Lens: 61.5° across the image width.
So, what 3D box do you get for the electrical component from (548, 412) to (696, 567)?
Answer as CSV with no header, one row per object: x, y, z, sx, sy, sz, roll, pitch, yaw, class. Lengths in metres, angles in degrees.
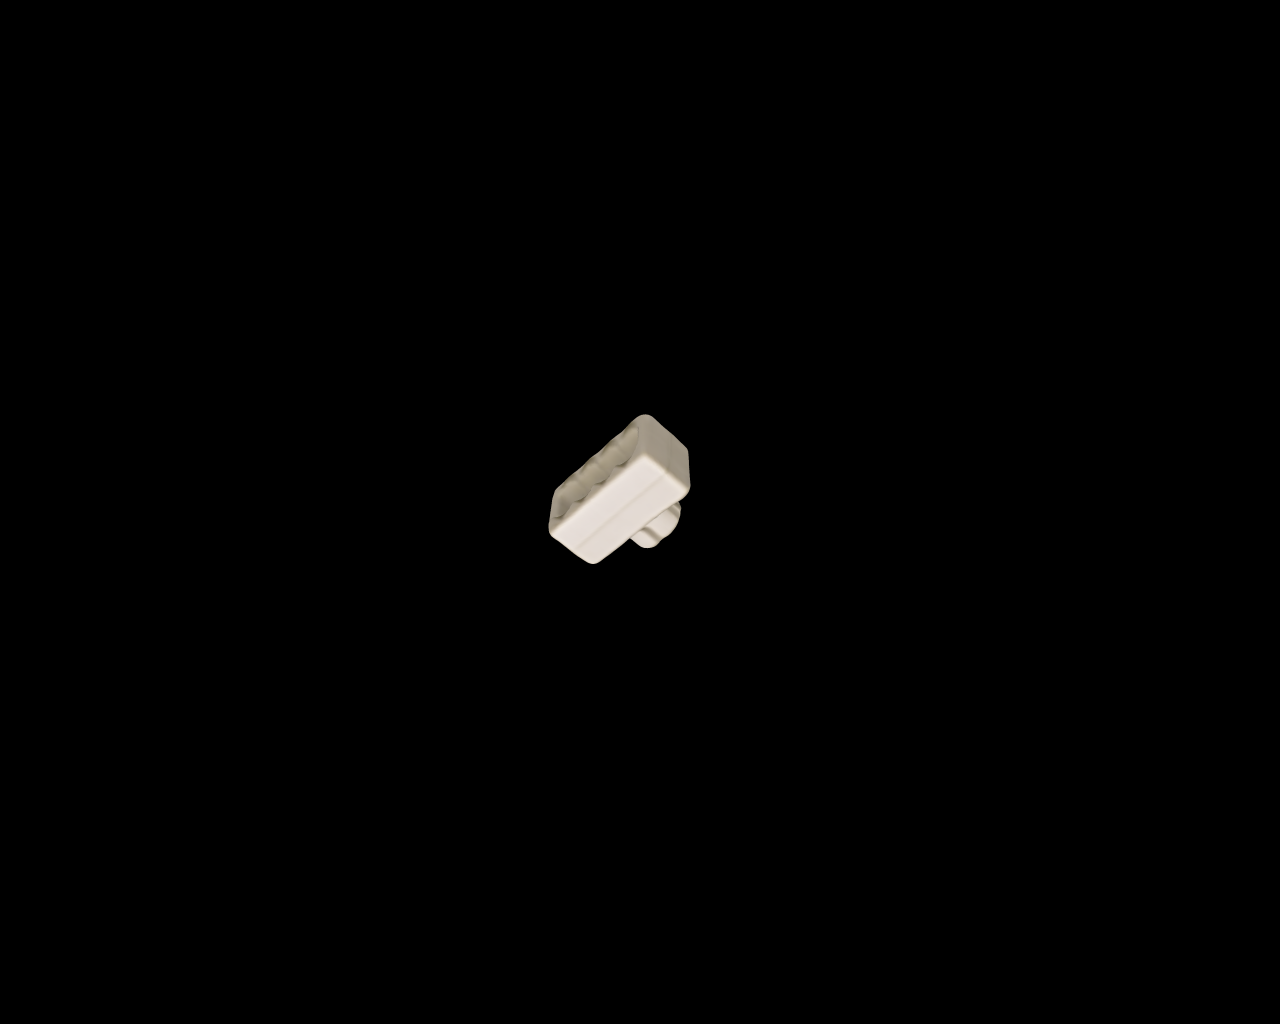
0.001,-0.003,0.650,0.075,0.047,0.083,39,-62,-25,electrical component
